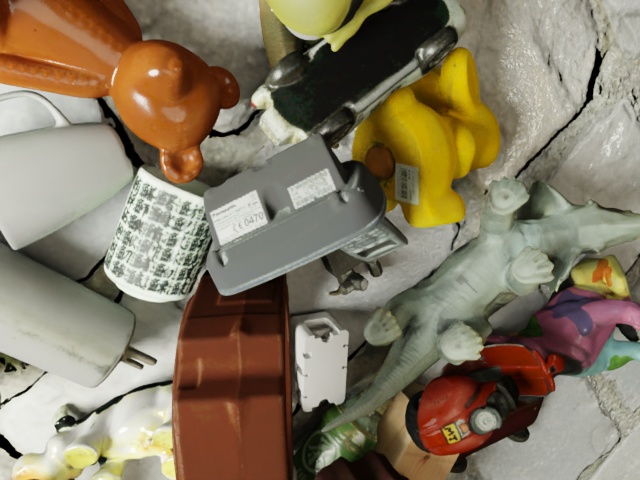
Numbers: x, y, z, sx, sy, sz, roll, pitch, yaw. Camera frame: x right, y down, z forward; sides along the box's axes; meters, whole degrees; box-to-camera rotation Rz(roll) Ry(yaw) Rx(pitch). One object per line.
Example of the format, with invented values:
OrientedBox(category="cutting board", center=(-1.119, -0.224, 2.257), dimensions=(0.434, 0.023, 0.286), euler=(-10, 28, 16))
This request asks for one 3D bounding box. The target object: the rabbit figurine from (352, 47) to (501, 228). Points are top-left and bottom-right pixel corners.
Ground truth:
OrientedBox(category="rabbit figurine", center=(0.116, -0.106, 0.547), dimensions=(0.173, 0.122, 0.162), euler=(-16, 105, -34))

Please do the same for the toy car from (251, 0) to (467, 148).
OrientedBox(category="toy car", center=(0.035, -0.144, 0.444), dimensions=(0.202, 0.056, 0.073), euler=(-39, 88, -10))

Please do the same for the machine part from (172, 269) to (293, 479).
OrientedBox(category="machine part", center=(-0.068, 0.136, 0.473), dimensions=(0.087, 0.201, 0.201), euler=(-3, 110, -2))

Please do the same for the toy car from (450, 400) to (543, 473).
OrientedBox(category="toy car", center=(0.235, 0.248, 0.736), dimensions=(0.202, 0.053, 0.089), euler=(-8, 113, -35))

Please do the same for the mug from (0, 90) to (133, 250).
OrientedBox(category="mug", center=(-0.210, -0.062, 0.418), dimensions=(0.107, 0.081, 0.109), euler=(-27, 112, -27))

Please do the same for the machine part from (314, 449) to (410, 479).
OrientedBox(category="machine part", center=(0.035, 0.311, 0.561), dimensions=(0.179, 0.056, 0.179), euler=(-9, 112, -24))

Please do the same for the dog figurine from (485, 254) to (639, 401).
OrientedBox(category="dog figurine", center=(0.302, 0.119, 0.706), dimensions=(0.219, 0.192, 0.108), euler=(-16, 122, 19))

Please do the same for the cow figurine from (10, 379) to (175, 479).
OrientedBox(category="cow figurine", center=(-0.196, 0.180, 0.506), dimensions=(0.167, 0.098, 0.068), euler=(-12, 119, -1))

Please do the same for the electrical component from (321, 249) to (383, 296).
OrientedBox(category="electrical component", center=(0.028, 0.011, 0.567), dimensions=(0.078, 0.045, 0.102), euler=(-23, 116, -15))

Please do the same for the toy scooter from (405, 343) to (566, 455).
OrientedBox(category="toy scooter", center=(0.182, 0.160, 0.571), dimensions=(0.184, 0.135, 0.075), euler=(-27, 92, -45))

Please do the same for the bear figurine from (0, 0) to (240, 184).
OrientedBox(category="bear figurine", center=(-0.148, -0.135, 0.376), dimensions=(0.196, 0.132, 0.120), euler=(32, 72, -13))

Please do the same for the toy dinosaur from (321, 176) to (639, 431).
OrientedBox(category="toy dinosaur", center=(0.169, 0.063, 0.607), dimensions=(0.405, 0.131, 0.192), euler=(-40, 156, 10))

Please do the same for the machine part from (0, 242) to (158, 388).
OrientedBox(category="machine part", center=(-0.244, 0.055, 0.439), dimensions=(0.243, 0.079, 0.079), euler=(36, 91, -30))

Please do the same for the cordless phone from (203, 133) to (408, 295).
OrientedBox(category="cordless phone", center=(-0.001, -0.001, 0.469), dimensions=(0.147, 0.089, 0.184), euler=(-25, 159, 15))

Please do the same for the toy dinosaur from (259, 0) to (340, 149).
OrientedBox(category="toy dinosaur", center=(-0.032, -0.287, 0.404), dimensions=(0.198, 0.105, 0.470), euler=(-12, 123, -25))

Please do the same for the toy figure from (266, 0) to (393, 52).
OrientedBox(category="toy figure", center=(0.036, -0.214, 0.381), dimensions=(0.180, 0.089, 0.082), euler=(-36, 82, -9))

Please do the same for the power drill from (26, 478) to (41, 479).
OrientedBox(category="power drill", center=(-0.320, 0.299, 0.469), dimensions=(0.207, 0.086, 0.231), euler=(-14, 132, -21))
